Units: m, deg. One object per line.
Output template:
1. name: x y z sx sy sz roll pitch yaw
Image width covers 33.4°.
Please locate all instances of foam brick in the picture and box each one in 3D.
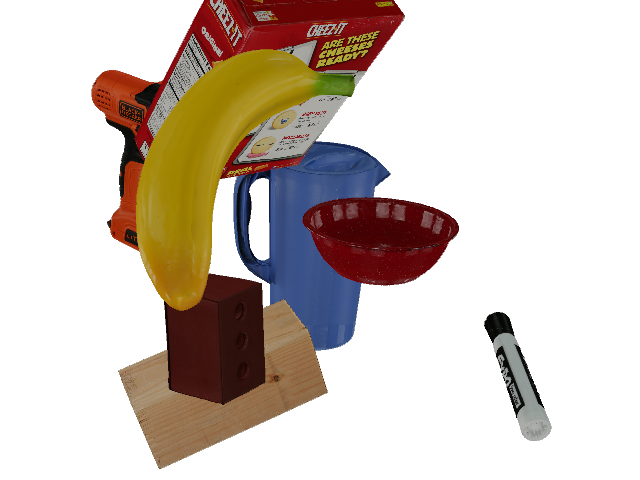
1. foam brick: -0.075 0.068 0.762 0.051 0.078 0.052 8 17 34

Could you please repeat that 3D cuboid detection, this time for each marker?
1. marker: 0.131 0.087 0.718 0.020 0.020 0.121 0 32 -5

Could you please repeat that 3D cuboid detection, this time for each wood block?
1. wood block: -0.109 0.160 1.201 0.206 0.091 0.090 -22 29 -12

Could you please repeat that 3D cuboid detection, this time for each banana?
1. banana: -0.048 -0.046 0.528 0.070 0.037 0.197 18 46 15

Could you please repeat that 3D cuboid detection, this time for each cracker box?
1. cracker box: -0.051 -0.142 0.933 0.163 0.072 0.214 -14 -26 -38

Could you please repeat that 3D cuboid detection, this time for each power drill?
1. power drill: -0.157 -0.071 1.102 0.185 0.188 0.057 24 35 29

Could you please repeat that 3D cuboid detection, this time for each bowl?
1. bowl: 0.061 0.005 1.106 0.162 0.055 0.162 2 20 -1

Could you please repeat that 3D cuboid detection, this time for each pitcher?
1. pitcher: -0.014 0.007 1.307 0.149 0.243 0.144 16 24 28
